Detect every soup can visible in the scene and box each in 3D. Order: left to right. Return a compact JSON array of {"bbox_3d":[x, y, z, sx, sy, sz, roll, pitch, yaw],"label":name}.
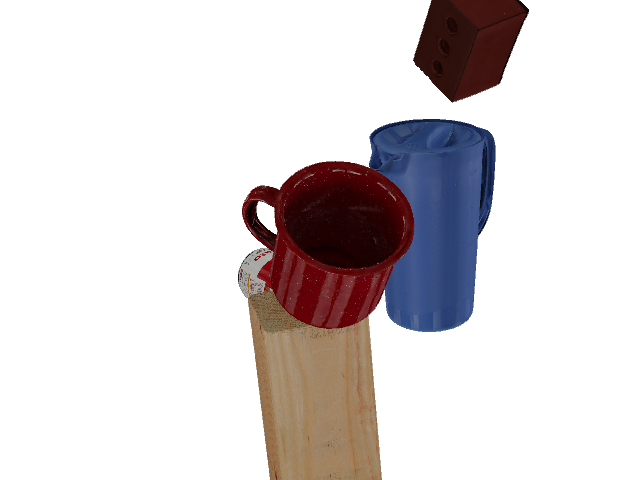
[{"bbox_3d":[-0.043,0.050,1.192,0.068,0.068,0.102,0,11,-27],"label":"soup can"}]

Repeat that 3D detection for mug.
[{"bbox_3d":[-0.001,0.002,0.726,0.117,0.093,0.082,24,-36,7],"label":"mug"}]

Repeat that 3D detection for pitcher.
[{"bbox_3d":[0.138,-0.021,1.289,0.149,0.243,0.145,-1,24,7],"label":"pitcher"}]

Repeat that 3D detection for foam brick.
[{"bbox_3d":[0.111,-0.153,0.801,0.051,0.053,0.078,-26,-28,-26],"label":"foam brick"}]

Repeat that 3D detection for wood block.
[{"bbox_3d":[-0.003,0.150,0.935,0.090,0.206,0.091,-9,20,-11],"label":"wood block"}]
